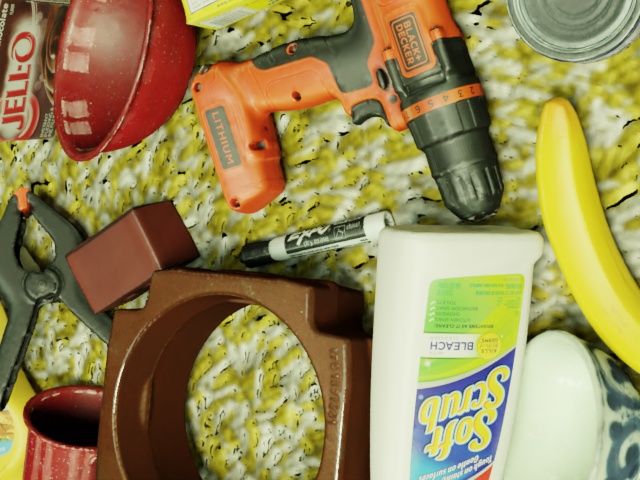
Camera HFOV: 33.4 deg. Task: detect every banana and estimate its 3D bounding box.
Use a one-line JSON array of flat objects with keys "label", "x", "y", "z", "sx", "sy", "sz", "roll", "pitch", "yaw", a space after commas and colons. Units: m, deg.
[{"label": "banana", "x": 0.175, "y": 0.010, "z": 0.646, "sx": 0.070, "sy": 0.037, "sz": 0.198, "roll": -41, "pitch": 73, "yaw": 48}]

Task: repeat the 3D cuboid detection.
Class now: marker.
[{"label": "marker", "x": -0.005, "y": 0.001, "z": 0.751, "sx": 0.121, "sy": 0.020, "sz": 0.020, "roll": -13, "pitch": 93, "yaw": 28}]

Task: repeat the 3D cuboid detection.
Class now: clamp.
[{"label": "clamp", "x": -0.221, "y": 0.046, "z": 0.828, "sx": 0.120, "sy": 0.039, "sz": 0.171, "roll": -22, "pitch": 76, "yaw": -16}]

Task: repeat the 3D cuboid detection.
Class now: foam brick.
[{"label": "foam brick", "x": -0.140, "y": 0.012, "z": 0.802, "sx": 0.078, "sy": 0.052, "sz": 0.051, "roll": -32, "pitch": 84, "yaw": 28}]

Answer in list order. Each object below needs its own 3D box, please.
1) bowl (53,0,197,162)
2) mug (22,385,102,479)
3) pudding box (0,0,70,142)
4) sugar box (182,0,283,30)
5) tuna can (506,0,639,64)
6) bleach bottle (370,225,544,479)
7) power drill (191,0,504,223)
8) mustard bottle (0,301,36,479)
[{"label": "bowl", "x": -0.132, "y": -0.129, "z": 0.749, "sx": 0.162, "sy": 0.055, "sz": 0.162, "roll": -20, "pitch": 65, "yaw": 52}, {"label": "mug", "x": -0.182, "y": 0.176, "z": 0.825, "sx": 0.117, "sy": 0.093, "sz": 0.081, "roll": 36, "pitch": 121, "yaw": 47}, {"label": "pudding box", "x": -0.231, "y": -0.130, "z": 0.801, "sx": 0.039, "sy": 0.089, "sz": 0.113, "roll": 22, "pitch": 108, "yaw": 22}, {"label": "sugar box", "x": -0.067, "y": -0.236, "z": 0.692, "sx": 0.093, "sy": 0.048, "sz": 0.176, "roll": -18, "pitch": 87, "yaw": 24}, {"label": "tuna can", "x": 0.155, "y": -0.149, "z": 0.637, "sx": 0.086, "sy": 0.033, "sz": 0.086, "roll": 5, "pitch": 101, "yaw": 26}, {"label": "bleach bottle", "x": 0.082, "y": 0.118, "z": 0.671, "sx": 0.068, "sy": 0.102, "sz": 0.251, "roll": -163, "pitch": 74, "yaw": -70}, {"label": "power drill", "x": 0.017, "y": -0.080, "z": 0.706, "sx": 0.188, "sy": 0.057, "sz": 0.184, "roll": -19, "pitch": 86, "yaw": 25}, {"label": "mustard bottle", "x": -0.274, "y": 0.145, "z": 0.888, "sx": 0.096, "sy": 0.058, "sz": 0.191, "roll": -25, "pitch": 87, "yaw": 28}]
